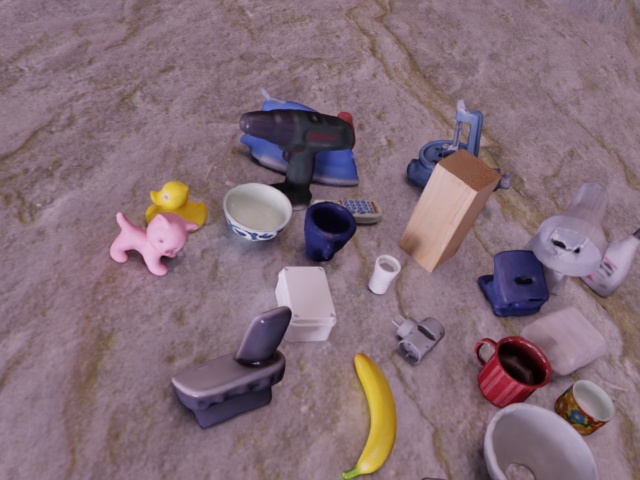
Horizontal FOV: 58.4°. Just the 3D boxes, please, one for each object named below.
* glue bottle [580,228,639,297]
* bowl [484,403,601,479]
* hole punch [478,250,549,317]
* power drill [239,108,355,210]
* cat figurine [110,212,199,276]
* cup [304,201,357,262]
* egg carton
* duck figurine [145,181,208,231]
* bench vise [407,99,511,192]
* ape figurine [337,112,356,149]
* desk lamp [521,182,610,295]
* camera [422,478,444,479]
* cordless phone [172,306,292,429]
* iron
[{"bbox_3d":[0.581,0.033,1.118,0.037,0.173,0.078,-22,57,-35],"label":"glue bottle"},{"bbox_3d":[0.298,0.321,0.806,0.167,0.075,0.167,10,45,-10],"label":"bowl"},{"bbox_3d":[0.367,0.079,1.056,0.109,0.091,0.101,-2,48,-21],"label":"hole punch"},{"bbox_3d":[-0.052,-0.150,1.048,0.230,0.208,0.075,-12,52,-29],"label":"power drill"},{"bbox_3d":[-0.261,-0.010,0.903,0.128,0.118,0.067,17,44,-2],"label":"cat figurine"},{"bbox_3d":[0.009,0.004,1.001,0.092,0.095,0.117,12,44,-8],"label":"cup"},{"bbox_3d":[0.423,0.176,0.996,0.151,0.069,0.107,-16,54,-31],"label":"egg carton"},{"bbox_3d":[-0.244,-0.063,0.983,0.105,0.086,0.077,0,47,-19],"label":"duck figurine"},{"bbox_3d":[0.309,-0.183,1.201,0.207,0.220,0.121,10,44,-10],"label":"bench vise"},{"bbox_3d":[0.048,-0.242,1.259,0.078,0.092,0.076,-26,59,-37],"label":"ape figurine"},{"bbox_3d":[0.458,0.002,1.075,0.117,0.213,0.204,31,45,12],"label":"desk lamp"},{"bbox_3d":[0.106,0.348,0.694,0.136,0.101,0.143,26,44,6],"label":"camera"},{"bbox_3d":[-0.111,0.151,0.749,0.148,0.185,0.094,-18,55,-33],"label":"cordless phone"},{"bbox_3d":[-0.023,-0.210,1.166,0.258,0.141,0.119,21,44,1],"label":"iron"}]
